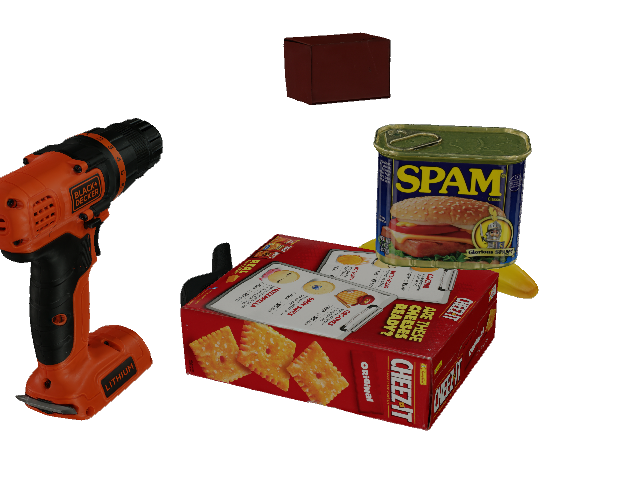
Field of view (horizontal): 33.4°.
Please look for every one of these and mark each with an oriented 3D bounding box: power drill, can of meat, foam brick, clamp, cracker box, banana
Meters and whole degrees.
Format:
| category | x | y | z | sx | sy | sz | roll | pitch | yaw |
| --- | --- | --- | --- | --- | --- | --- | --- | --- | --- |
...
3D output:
| category | x | y | z | sx | sy | sz | roll | pitch | yaw |
| --- | --- | --- | --- | --- | --- | --- | --- | --- | --- |
| power drill | -0.165 | 0.017 | 0.762 | 0.057 | 0.188 | 0.184 | 8 | 25 | 25 |
| can of meat | 0.086 | -0.029 | 0.716 | 0.102 | 0.084 | 0.057 | 3 | 25 | 5 |
| foam brick | 0.014 | -0.146 | 0.907 | 0.078 | 0.051 | 0.053 | -9 | 20 | -25 |
| clamp | -0.093 | 0.045 | 1.064 | 0.120 | 0.039 | 0.171 | 15 | 21 | 30 |
| cracker box | 0.019 | 0.069 | 0.874 | 0.214 | 0.072 | 0.164 | 10 | 26 | 25 |
| banana | 0.121 | 0.024 | 1.078 | 0.198 | 0.037 | 0.069 | 6 | 43 | 11 |
